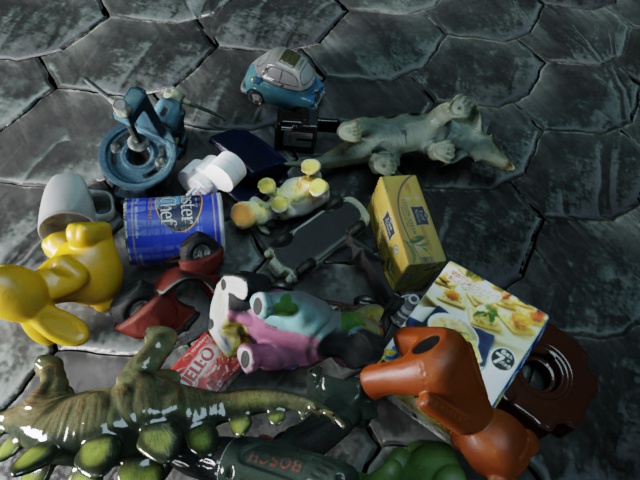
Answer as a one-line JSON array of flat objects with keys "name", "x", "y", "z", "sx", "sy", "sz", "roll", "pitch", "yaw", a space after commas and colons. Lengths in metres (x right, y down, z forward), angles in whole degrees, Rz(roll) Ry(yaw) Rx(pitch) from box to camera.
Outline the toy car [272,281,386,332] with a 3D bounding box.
[{"name": "toy car", "x": 0.001, "y": 0.114, "z": 0.806, "sx": 0.202, "sy": 0.053, "sz": 0.089, "roll": 12, "pitch": 60, "yaw": -4}]

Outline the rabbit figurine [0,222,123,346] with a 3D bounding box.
[{"name": "rabbit figurine", "x": -0.365, "y": 0.064, "z": 0.723, "sx": 0.173, "sy": 0.122, "sz": 0.162, "roll": -18, "pitch": 102, "yaw": -56}]

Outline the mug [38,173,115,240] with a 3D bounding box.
[{"name": "mug", "x": -0.377, "y": -0.056, "z": 0.831, "sx": 0.110, "sy": 0.080, "sz": 0.107, "roll": -15, "pitch": 54, "yaw": -11}]

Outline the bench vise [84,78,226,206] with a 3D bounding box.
[{"name": "bench vise", "x": -0.267, "y": -0.168, "z": 0.837, "sx": 0.129, "sy": 0.240, "sz": 0.223, "roll": 29, "pitch": 74, "yaw": 4}]

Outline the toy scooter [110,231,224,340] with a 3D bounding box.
[{"name": "toy scooter", "x": -0.194, "y": 0.089, "z": 0.765, "sx": 0.184, "sy": 0.075, "sz": 0.135, "roll": -41, "pitch": 115, "yaw": -12}]

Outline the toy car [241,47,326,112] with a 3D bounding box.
[{"name": "toy car", "x": -0.069, "y": -0.311, "z": 1.031, "sx": 0.162, "sy": 0.102, "sz": 0.109, "roll": 23, "pitch": 58, "yaw": 7}]

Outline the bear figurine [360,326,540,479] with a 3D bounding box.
[{"name": "bear figurine", "x": 0.162, "y": 0.201, "z": 0.639, "sx": 0.120, "sy": 0.132, "sz": 0.195, "roll": -41, "pitch": 103, "yaw": -39}]

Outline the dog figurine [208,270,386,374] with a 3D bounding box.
[{"name": "dog figurine", "x": -0.018, "y": 0.115, "z": 0.724, "sx": 0.219, "sy": 0.192, "sz": 0.108, "roll": 10, "pitch": 97, "yaw": -35}]

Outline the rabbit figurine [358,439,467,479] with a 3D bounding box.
[{"name": "rabbit figurine", "x": 0.090, "y": 0.317, "z": 0.650, "sx": 0.170, "sy": 0.159, "sz": 0.121, "roll": -12, "pitch": 70, "yaw": 0}]

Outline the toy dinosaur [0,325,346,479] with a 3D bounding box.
[{"name": "toy dinosaur", "x": -0.209, "y": 0.203, "z": 0.612, "sx": 0.472, "sy": 0.104, "sz": 0.199, "roll": -14, "pitch": 33, "yaw": 4}]

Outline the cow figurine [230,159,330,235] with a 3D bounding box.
[{"name": "cow figurine", "x": -0.064, "y": -0.060, "z": 0.889, "sx": 0.167, "sy": 0.098, "sz": 0.068, "roll": -25, "pitch": 70, "yaw": -2}]

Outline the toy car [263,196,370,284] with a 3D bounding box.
[{"name": "toy car", "x": -0.002, "y": -0.003, "z": 0.876, "sx": 0.202, "sy": 0.056, "sz": 0.073, "roll": -36, "pitch": 77, "yaw": -26}]

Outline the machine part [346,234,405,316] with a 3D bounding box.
[{"name": "machine part", "x": 0.087, "y": 0.054, "z": 0.833, "sx": 0.039, "sy": 0.084, "sz": 0.139, "roll": -35, "pitch": 50, "yaw": 11}]

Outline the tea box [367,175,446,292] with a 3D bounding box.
[{"name": "tea box", "x": 0.136, "y": -0.012, "z": 0.880, "sx": 0.068, "sy": 0.098, "sz": 0.170, "roll": -4, "pitch": 57, "yaw": -13}]

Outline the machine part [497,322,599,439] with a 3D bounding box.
[{"name": "machine part", "x": 0.323, "y": 0.202, "z": 0.802, "sx": 0.179, "sy": 0.056, "sz": 0.179, "roll": 5, "pitch": 57, "yaw": -8}]

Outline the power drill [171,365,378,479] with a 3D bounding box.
[{"name": "power drill", "x": -0.039, "y": 0.234, "z": 0.653, "sx": 0.232, "sy": 0.085, "sz": 0.207, "roll": 6, "pitch": 15, "yaw": 32}]

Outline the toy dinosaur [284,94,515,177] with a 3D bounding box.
[{"name": "toy dinosaur", "x": 0.144, "y": -0.177, "z": 0.969, "sx": 0.405, "sy": 0.192, "sz": 0.131, "roll": -4, "pitch": 95, "yaw": 4}]

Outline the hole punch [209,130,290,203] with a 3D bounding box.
[{"name": "hole punch", "x": -0.122, "y": -0.137, "z": 0.922, "sx": 0.142, "sy": 0.092, "sz": 0.116, "roll": 38, "pitch": 56, "yaw": 18}]

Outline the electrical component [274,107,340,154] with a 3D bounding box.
[{"name": "electrical component", "x": -0.023, "y": -0.199, "z": 0.985, "sx": 0.119, "sy": 0.074, "sz": 0.048, "roll": 6, "pitch": 57, "yaw": -9}]
